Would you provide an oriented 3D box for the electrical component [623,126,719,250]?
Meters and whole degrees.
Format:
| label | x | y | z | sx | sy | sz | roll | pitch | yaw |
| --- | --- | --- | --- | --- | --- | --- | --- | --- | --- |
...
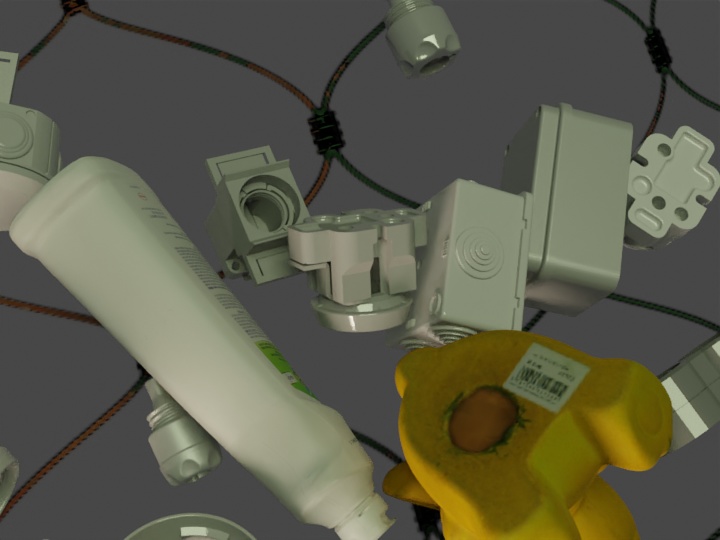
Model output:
| label | x | y | z | sx | sy | sz | roll | pitch | yaw |
| --- | --- | --- | --- | --- | --- | --- | --- | --- | --- |
| electrical component | 0.186 | -0.046 | 0.680 | 0.058 | 0.057 | 0.078 | 34 | 71 | 3 |

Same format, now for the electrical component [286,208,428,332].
| label | x | y | z | sx | sy | sz | roll | pitch | yaw |
| --- | --- | --- | --- | --- | --- | --- | --- | --- | --- |
| electrical component | 0.000 | 0.000 | 0.597 | 0.078 | 0.058 | 0.057 | -10 | 106 | -27 |

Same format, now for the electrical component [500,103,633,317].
| label | x | y | z | sx | sy | sz | roll | pitch | yaw |
| --- | --- | --- | --- | --- | --- | --- | --- | --- | --- |
| electrical component | 0.121 | -0.036 | 0.657 | 0.057 | 0.078 | 0.113 | 13 | 71 | -8 |

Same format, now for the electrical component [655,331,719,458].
| label | x | y | z | sx | sy | sz | roll | pitch | yaw |
| --- | --- | --- | --- | --- | --- | --- | --- | --- | --- |
| electrical component | 0.232 | 0.075 | 0.652 | 0.138 | 0.052 | 0.073 | -32 | 79 | -17 |

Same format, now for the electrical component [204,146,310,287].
| label | x | y | z | sx | sy | sz | roll | pitch | yaw |
| --- | --- | --- | --- | --- | --- | --- | --- | --- | --- |
| electrical component | -0.061 | -0.027 | 0.633 | 0.042 | 0.064 | 0.081 | -16 | 75 | -27 |

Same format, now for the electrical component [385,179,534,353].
| label | x | y | z | sx | sy | sz | roll | pitch | yaw |
| --- | --- | --- | --- | --- | --- | --- | --- | --- | --- |
| electrical component | 0.055 | 0.002 | 0.625 | 0.048 | 0.100 | 0.099 | 14 | 71 | -17 |

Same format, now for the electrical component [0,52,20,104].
| label | x | y | z | sx | sy | sz | roll | pitch | yaw |
| --- | --- | --- | --- | --- | --- | --- | --- | --- | --- |
| electrical component | -0.243 | -0.107 | 0.632 | 0.081 | 0.063 | 0.042 | 7 | 71 | -7 |

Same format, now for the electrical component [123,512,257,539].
| label | x | y | z | sx | sy | sz | roll | pitch | yaw |
| --- | --- | --- | --- | --- | --- | --- | --- | --- | --- |
| electrical component | -0.090 | 0.179 | 0.558 | 0.099 | 0.064 | 0.099 | 2 | 44 | -2 |

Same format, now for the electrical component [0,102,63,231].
| label | x | y | z | sx | sy | sz | roll | pitch | yaw |
| --- | --- | --- | --- | --- | --- | --- | --- | --- | --- |
| electrical component | -0.210 | -0.058 | 0.614 | 0.080 | 0.080 | 0.051 | 2 | 67 | -8 |

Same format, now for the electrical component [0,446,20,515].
| label | x | y | z | sx | sy | sz | roll | pitch | yaw |
| --- | --- | --- | --- | --- | --- | --- | --- | --- | --- |
| electrical component | -0.220 | 0.112 | 0.571 | 0.057 | 0.058 | 0.078 | 25 | 71 | 3 |

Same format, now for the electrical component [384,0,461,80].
| label | x | y | z | sx | sy | sz | roll | pitch | yaw |
| --- | --- | --- | --- | --- | --- | --- | --- | --- | --- |
| electrical component | 0.036 | -0.159 | 0.701 | 0.043 | 0.043 | 0.062 | -21 | 76 | -14 |

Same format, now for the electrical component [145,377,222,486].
| label | x | y | z | sx | sy | sz | roll | pitch | yaw |
| --- | --- | --- | --- | --- | --- | --- | --- | --- | --- |
| electrical component | -0.104 | 0.089 | 0.607 | 0.035 | 0.035 | 0.061 | -24 | 75 | -15 |
